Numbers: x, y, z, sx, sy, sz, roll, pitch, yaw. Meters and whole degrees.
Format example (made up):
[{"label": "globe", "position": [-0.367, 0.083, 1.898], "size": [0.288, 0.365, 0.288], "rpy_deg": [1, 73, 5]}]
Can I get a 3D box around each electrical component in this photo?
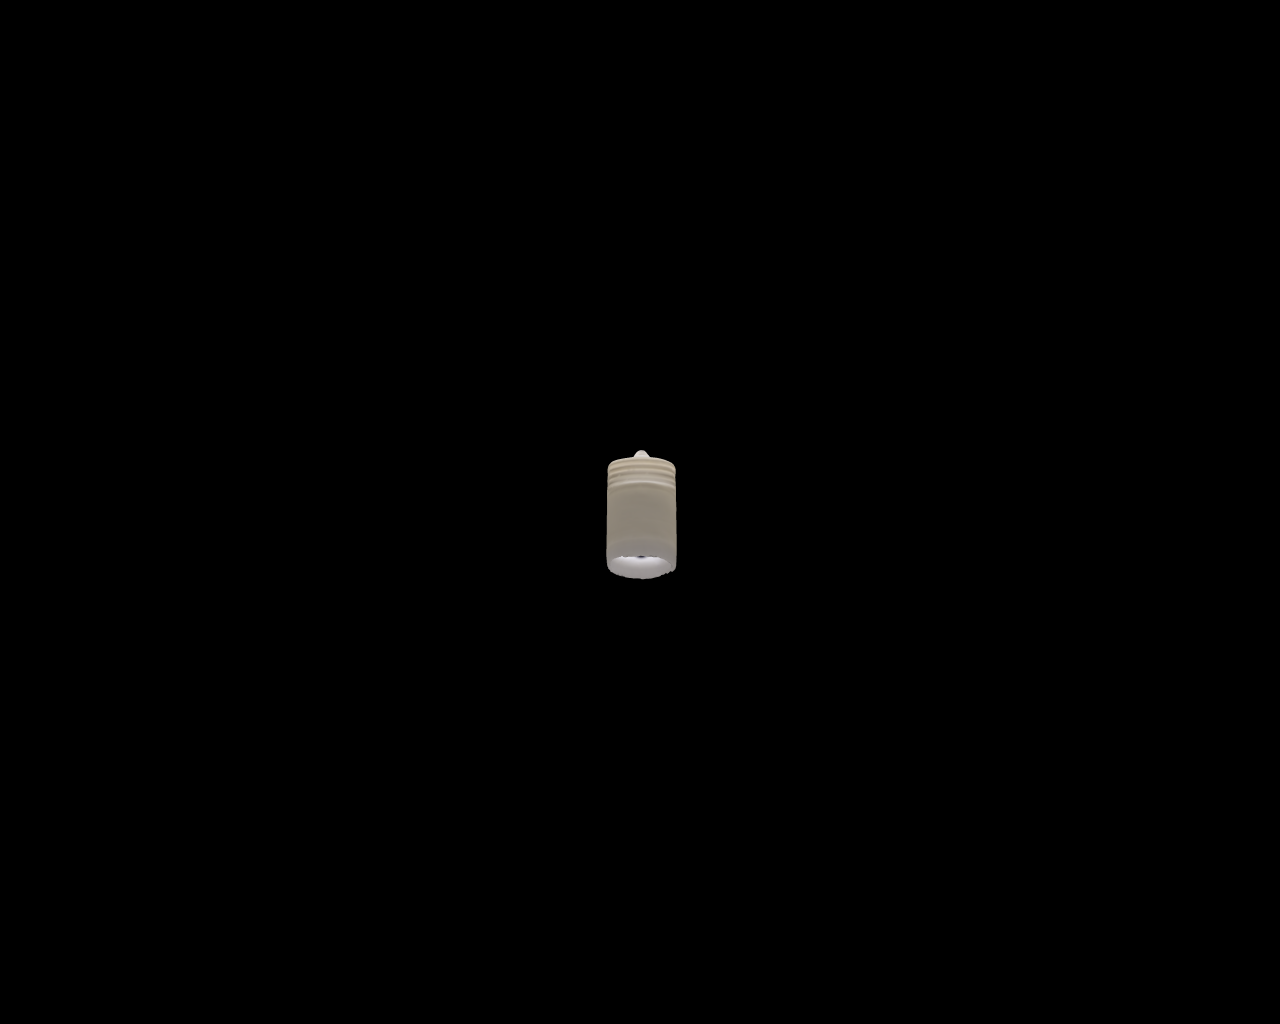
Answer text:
[{"label": "electrical component", "position": [0.001, -0.003, 0.650], "size": [0.043, 0.081, 0.043], "rpy_deg": [0, -23, 0]}]
